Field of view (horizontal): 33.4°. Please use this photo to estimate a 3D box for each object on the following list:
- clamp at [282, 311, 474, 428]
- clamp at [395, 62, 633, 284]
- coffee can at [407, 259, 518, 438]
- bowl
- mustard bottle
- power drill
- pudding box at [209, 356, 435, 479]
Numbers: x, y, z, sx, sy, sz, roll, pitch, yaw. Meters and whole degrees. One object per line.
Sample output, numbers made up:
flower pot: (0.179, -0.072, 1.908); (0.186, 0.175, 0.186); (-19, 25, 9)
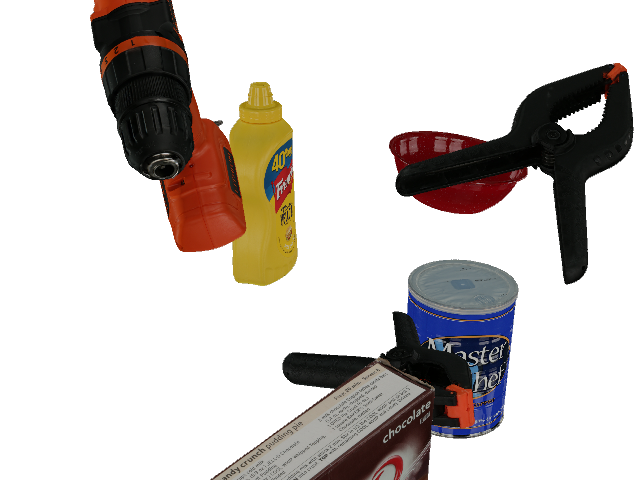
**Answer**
clamp: (0.048, 0.101, 0.801); (0.120, 0.039, 0.172); (-22, 19, -16)
clamp: (0.185, -0.062, 0.829); (0.209, 0.036, 0.165); (-38, 57, -21)
coffee can: (0.131, 0.103, 1.024); (0.103, 0.140, 0.103); (1, 25, -1)
bowl: (0.154, -0.074, 1.232); (0.162, 0.055, 0.162); (8, 25, -4)
mustard bottle: (-0.056, -0.059, 1.040); (0.058, 0.192, 0.096); (7, 25, 19)
power drill: (-0.096, -0.073, 0.697); (0.057, 0.184, 0.187); (-14, -35, 0)
pudding box: (0.002, 0.118, 0.479); (0.039, 0.090, 0.113); (28, 44, 33)
